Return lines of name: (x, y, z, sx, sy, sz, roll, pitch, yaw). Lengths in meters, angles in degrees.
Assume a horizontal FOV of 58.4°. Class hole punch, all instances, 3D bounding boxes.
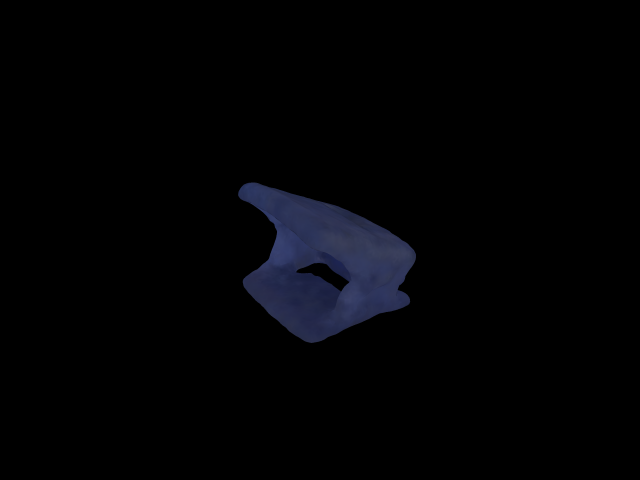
hole punch: (0.004, 0.001, 0.400, 0.101, 0.091, 0.108, -18, 32, -31)
